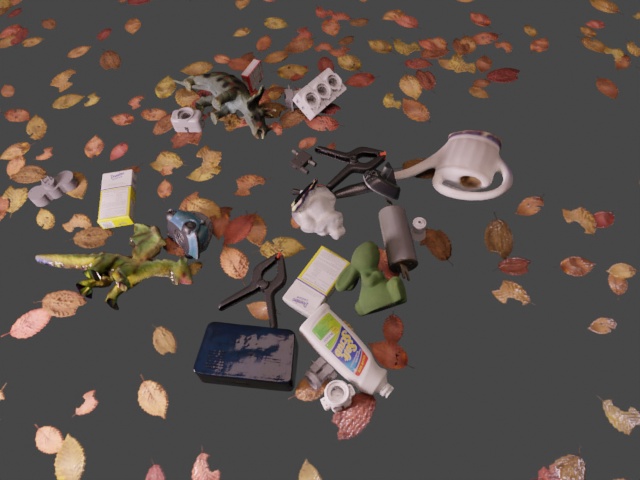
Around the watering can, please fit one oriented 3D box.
[{"bbox_3d":[0.374,-0.219,1.465,0.349,0.102,0.229,13,60,23],"label":"watering can"}]

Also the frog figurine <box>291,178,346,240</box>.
[{"bbox_3d":[0.004,-0.071,1.415,0.158,0.121,0.140,41,55,-13],"label":"frog figurine"}]

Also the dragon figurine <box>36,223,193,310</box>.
[{"bbox_3d":[-0.530,0.045,1.387,0.412,0.119,0.248,22,46,15],"label":"dragon figurine"}]
